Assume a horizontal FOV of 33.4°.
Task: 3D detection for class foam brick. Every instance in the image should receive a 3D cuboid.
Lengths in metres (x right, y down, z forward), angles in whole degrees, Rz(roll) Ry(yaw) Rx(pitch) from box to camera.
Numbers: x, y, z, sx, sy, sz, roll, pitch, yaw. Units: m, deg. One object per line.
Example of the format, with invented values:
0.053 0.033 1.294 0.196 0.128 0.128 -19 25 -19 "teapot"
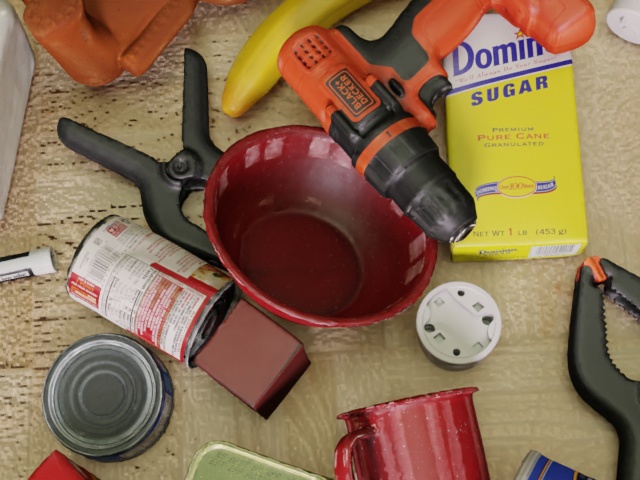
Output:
-0.043 0.080 0.705 0.051 0.078 0.053 36 79 12 "foam brick"

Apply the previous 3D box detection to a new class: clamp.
-0.111 -0.047 0.768 0.120 0.039 0.171 -25 73 -2 "clamp"
0.216 0.111 0.697 0.164 0.036 0.210 -31 77 -6 "clamp"

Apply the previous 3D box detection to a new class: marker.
-0.250 0.026 0.768 0.121 0.020 0.020 -11 73 1 "marker"

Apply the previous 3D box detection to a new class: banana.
0.001 -0.164 0.787 0.198 0.037 0.070 -34 41 0 "banana"

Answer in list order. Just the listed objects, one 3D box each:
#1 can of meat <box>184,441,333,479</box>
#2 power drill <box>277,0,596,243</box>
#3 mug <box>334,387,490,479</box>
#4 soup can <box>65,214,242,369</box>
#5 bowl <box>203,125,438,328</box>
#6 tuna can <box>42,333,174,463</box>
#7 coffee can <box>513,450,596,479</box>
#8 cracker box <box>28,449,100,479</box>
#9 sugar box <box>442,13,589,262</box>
-0.033 0.166 0.676 0.102 0.084 0.057 17 76 9 "can of meat"
0.091 -0.112 0.717 0.187 0.057 0.184 -38 74 -7 "power drill"
0.055 0.142 0.665 0.093 0.117 0.081 -22 74 41 "mug"
-0.114 0.034 0.730 0.102 0.068 0.068 28 77 12 "soup can"
-0.005 0.001 0.719 0.162 0.055 0.162 10 53 -13 "bowl"
-0.145 0.107 0.728 0.086 0.034 0.086 -1 73 4 "tuna can"
0.168 0.197 0.617 0.140 0.102 0.102 22 76 19 "coffee can"
-0.174 0.261 0.637 0.213 0.072 0.164 -49 48 -10 "cracker box"
0.134 -0.075 0.754 0.093 0.048 0.176 -3 74 4 "sugar box"
